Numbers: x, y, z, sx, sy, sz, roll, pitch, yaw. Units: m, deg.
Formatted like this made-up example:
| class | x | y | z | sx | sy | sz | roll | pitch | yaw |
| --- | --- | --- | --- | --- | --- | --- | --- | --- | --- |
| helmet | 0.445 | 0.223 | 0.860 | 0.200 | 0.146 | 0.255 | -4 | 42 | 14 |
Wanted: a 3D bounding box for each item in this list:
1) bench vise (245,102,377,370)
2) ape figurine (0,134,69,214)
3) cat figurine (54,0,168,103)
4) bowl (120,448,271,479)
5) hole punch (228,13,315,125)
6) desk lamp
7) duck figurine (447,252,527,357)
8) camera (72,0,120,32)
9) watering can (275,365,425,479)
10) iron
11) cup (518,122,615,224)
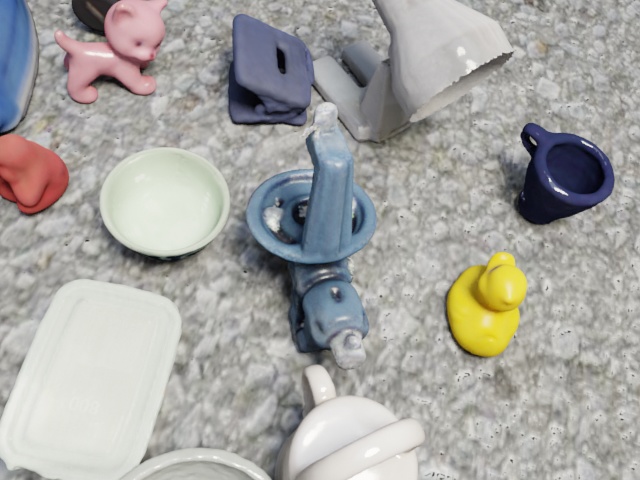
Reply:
| class | x | y | z | sx | sy | sz | roll | pitch | yaw |
| --- | --- | --- | --- | --- | --- | --- | --- | --- | --- |
| bench vise | 0.015 | -0.003 | 0.507 | 0.122 | 0.219 | 0.207 | -27 | 71 | -21 |
| ape figurine | -0.291 | -0.071 | 0.559 | 0.076 | 0.092 | 0.077 | -13 | 67 | -15 |
| cat figurine | -0.224 | -0.219 | 0.629 | 0.128 | 0.117 | 0.067 | -15 | 67 | -16 |
| bowl | -0.098 | 0.252 | 0.444 | 0.167 | 0.074 | 0.167 | 4 | 63 | -8 |
| hole punch | -0.055 | -0.199 | 0.664 | 0.101 | 0.091 | 0.108 | -1 | 64 | -10 |
| desk lamp | 0.085 | -0.199 | 0.620 | 0.118 | 0.213 | 0.203 | -30 | 72 | -22 |
| duck figurine | 0.176 | 0.061 | 0.580 | 0.077 | 0.086 | 0.104 | 15 | 62 | -2 |
| camera | -0.267 | -0.329 | 0.686 | 0.143 | 0.101 | 0.137 | 8 | 63 | -6 |
| watering can | 0.028 | 0.178 | 0.435 | 0.101 | 0.194 | 0.172 | -39 | 76 | -24 |
| iron | -0.372 | -0.229 | 0.595 | 0.119 | 0.141 | 0.258 | 3 | 64 | -8 |
| cup | 0.258 | -0.069 | 0.653 | 0.092 | 0.095 | 0.117 | -32 | 73 | -22 |
